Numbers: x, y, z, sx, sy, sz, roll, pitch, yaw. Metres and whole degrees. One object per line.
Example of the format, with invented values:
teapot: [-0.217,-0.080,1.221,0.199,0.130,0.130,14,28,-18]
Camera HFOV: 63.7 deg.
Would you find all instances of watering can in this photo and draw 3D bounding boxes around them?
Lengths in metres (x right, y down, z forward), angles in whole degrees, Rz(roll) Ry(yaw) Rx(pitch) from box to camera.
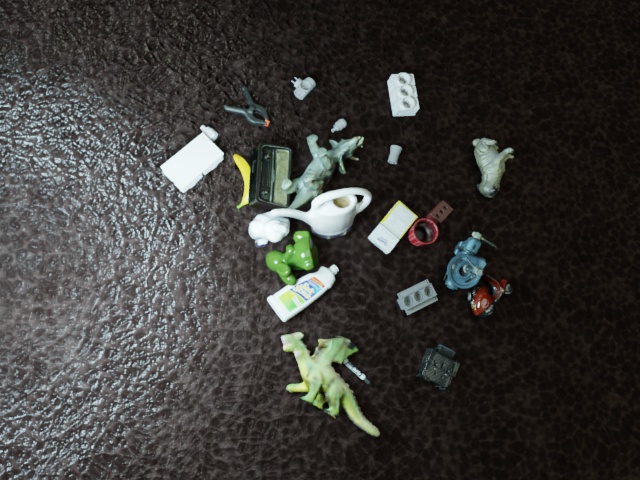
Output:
watering can: [0.005,-0.086,1.718,0.349,0.219,0.106,-14,61,-11]

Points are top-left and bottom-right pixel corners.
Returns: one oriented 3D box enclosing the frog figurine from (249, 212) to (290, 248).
frog figurine: [-0.166,-0.045,1.704,0.137,0.157,0.124,-2,76,-10]

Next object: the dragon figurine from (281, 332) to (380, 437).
dragon figurine: [0.045,0.426,1.641,0.410,0.120,0.246,27,70,-2]
